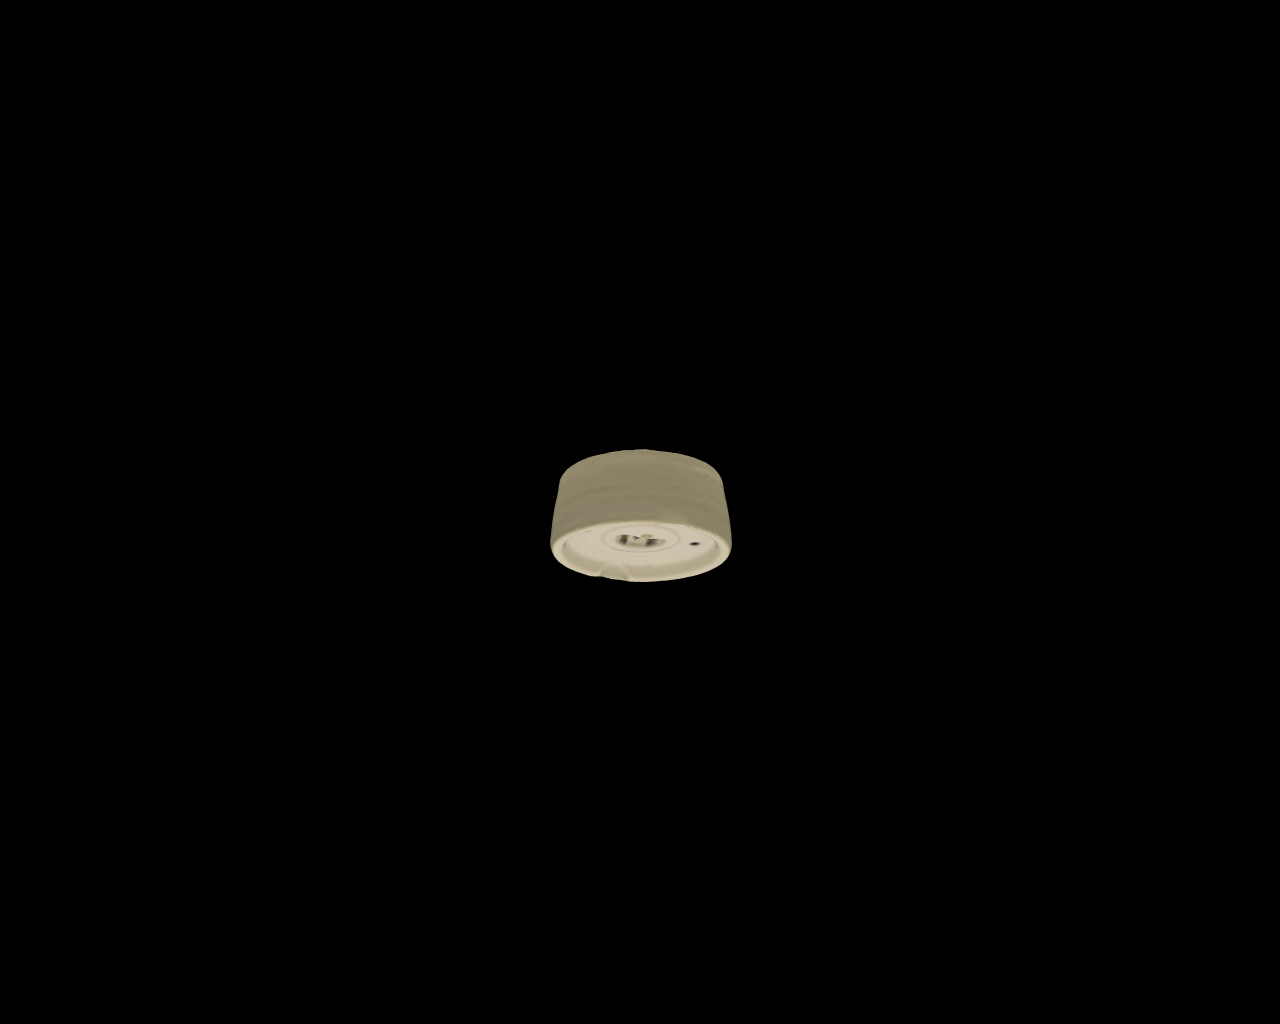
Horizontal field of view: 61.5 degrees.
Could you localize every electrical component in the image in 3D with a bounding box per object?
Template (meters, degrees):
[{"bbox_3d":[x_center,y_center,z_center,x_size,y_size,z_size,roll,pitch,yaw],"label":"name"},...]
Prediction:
[{"bbox_3d":[0.001,-0.003,0.650,0.108,0.060,0.108,0,-22,0],"label":"electrical component"}]
